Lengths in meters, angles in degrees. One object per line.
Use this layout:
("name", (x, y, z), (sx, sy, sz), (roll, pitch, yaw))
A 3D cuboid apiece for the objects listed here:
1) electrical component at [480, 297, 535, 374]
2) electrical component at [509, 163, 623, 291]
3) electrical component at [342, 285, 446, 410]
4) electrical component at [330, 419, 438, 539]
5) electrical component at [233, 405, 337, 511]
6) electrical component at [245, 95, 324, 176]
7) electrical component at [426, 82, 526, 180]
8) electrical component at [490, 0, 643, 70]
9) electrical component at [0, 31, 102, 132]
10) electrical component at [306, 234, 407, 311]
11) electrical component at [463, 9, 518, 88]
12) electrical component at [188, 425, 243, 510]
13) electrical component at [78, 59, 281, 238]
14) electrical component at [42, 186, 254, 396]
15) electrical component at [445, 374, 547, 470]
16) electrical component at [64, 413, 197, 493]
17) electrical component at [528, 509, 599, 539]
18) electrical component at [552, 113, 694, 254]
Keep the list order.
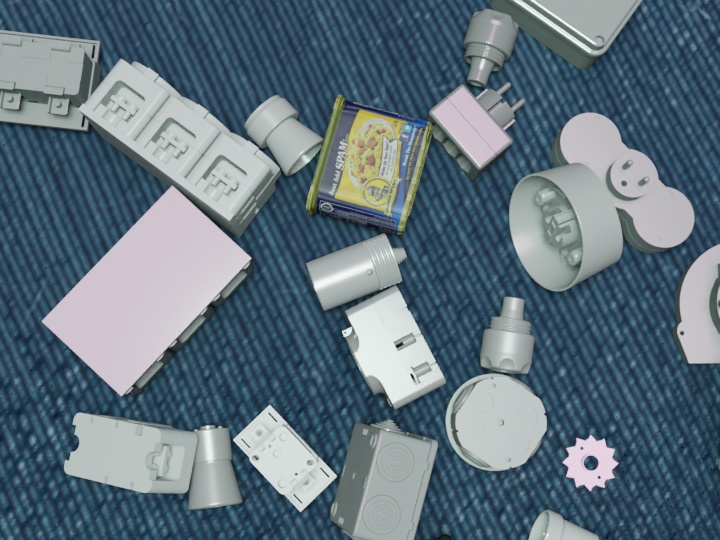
("electrical component", (0.124, 0.054, 0.897), (0.043, 0.043, 0.062), (9, 82, 0))
("electrical component", (0.169, -0.037, 0.885), (0.064, 0.099, 0.099), (-21, 84, -11))
("electrical component", (0.024, 0.067, 0.889), (0.056, 0.050, 0.089), (-27, 84, -5))
("electrical component", (0.016, 0.169, 0.853), (0.048, 0.100, 0.099), (17, 82, -12))
("electrical component", (-0.061, 0.153, 0.869), (0.042, 0.064, 0.081), (-44, 86, -5))
("electrical component", (-0.065, -0.114, 0.913), (0.045, 0.045, 0.055), (-43, 85, -6))
("electrical component", (0.106, -0.128, 0.918), (0.077, 0.047, 0.065), (-40, 85, -6))
("electrical component", (0.178, -0.238, 0.929), (0.113, 0.057, 0.078), (36, 83, 3))
("electrical component", (-0.287, -0.165, 0.904), (0.121, 0.063, 0.078), (6, 83, -1))
("electrical component", (0.000, 0.000, 0.900), (0.081, 0.043, 0.043), (-21, 84, -4))
("electrical component", (0.109, -0.189, 0.928), (0.043, 0.043, 0.062), (18, 84, 1))
("electrical component", (-0.121, 0.160, 0.879), (0.044, 0.044, 0.065), (-7, 78, -2))
("electrical component", (-0.144, -0.101, 0.886), (0.150, 0.089, 0.061), (36, 83, 3))
("electrical component", (-0.170, 0.019, 0.884), (0.089, 0.061, 0.150), (42, 84, 4))
("electrical component", (0.112, 0.125, 0.884), (0.080, 0.051, 0.080), (0, 83, -2))
("electrical component", (-0.180, 0.146, 0.860), (0.089, 0.056, 0.050), (6, 82, 29))
("electrical component", (0.166, 0.223, 0.879), (0.046, 0.040, 0.040), (24, 83, -5))
("electrical component", (0.224, -0.076, 0.901), (0.052, 0.073, 0.138), (-43, 86, -6))
